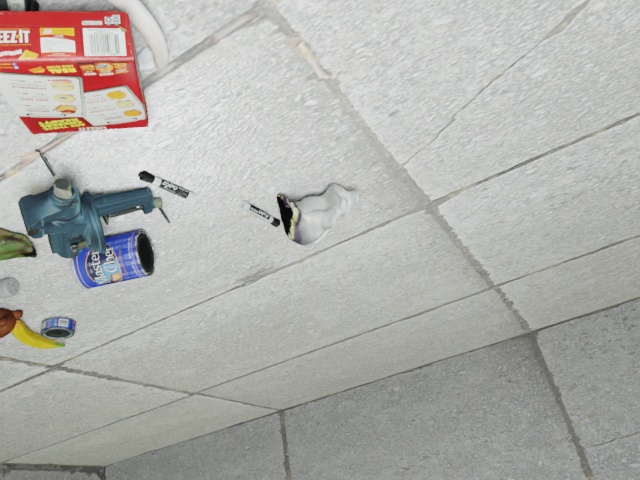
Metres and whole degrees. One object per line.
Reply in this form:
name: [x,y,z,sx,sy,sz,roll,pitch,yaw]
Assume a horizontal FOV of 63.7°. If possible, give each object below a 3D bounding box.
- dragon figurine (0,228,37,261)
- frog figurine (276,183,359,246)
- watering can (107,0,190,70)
dragon figurine: [-0.706,0.058,1.047,0.243,0.125,0.401,-18,150,-5]
frog figurine: [0.003,-0.054,1.080,0.160,0.122,0.137,-8,-177,-22]
watering can: [-0.226,-0.319,0.575,0.224,0.106,0.342,8,154,-28]
